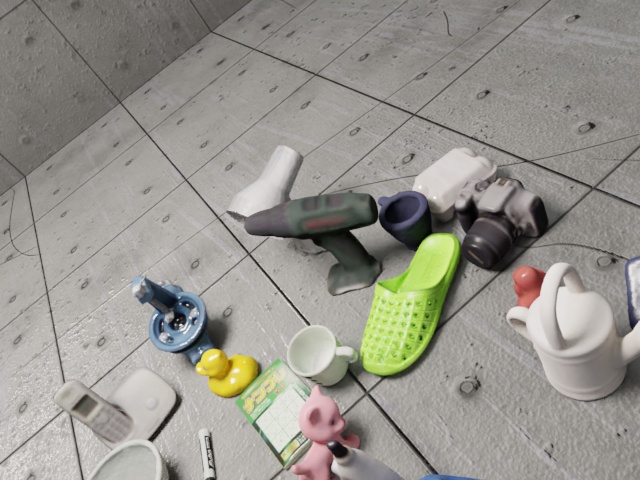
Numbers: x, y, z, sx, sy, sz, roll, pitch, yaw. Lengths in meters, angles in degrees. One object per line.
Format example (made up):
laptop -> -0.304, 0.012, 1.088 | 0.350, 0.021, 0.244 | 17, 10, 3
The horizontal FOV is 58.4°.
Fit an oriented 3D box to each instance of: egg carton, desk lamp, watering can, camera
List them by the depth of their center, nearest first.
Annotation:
watering can -> 0.311, 0.104, 0.691 | 0.172, 0.195, 0.101 | -12, 44, 28
camera -> 0.274, -0.031, 0.937 | 0.142, 0.101, 0.137 | 19, 63, 46
egg carton -> 0.247, -0.106, 1.061 | 0.150, 0.070, 0.107 | -38, 38, -3
desk lamp -> -0.059, -0.067, 1.132 | 0.117, 0.214, 0.203 | 15, 60, 45

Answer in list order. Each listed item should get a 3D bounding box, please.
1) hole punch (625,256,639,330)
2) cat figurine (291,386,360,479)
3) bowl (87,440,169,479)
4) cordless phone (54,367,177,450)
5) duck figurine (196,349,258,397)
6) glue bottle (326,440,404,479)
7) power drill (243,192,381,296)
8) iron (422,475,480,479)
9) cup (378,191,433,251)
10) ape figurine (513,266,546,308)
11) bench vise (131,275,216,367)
hole punch -> 0.441, 0.075, 0.708 | 0.108, 0.091, 0.101 | -8, 46, 31
cat figurine -> -0.003, 0.278, 0.807 | 0.067, 0.118, 0.128 | 2, 52, 38
bowl -> -0.303, 0.416, 0.923 | 0.167, 0.075, 0.167 | -20, 40, 19
cordless phone -> -0.361, 0.281, 1.017 | 0.093, 0.186, 0.148 | 15, 60, 45
duck figurine -> -0.169, 0.225, 1.013 | 0.104, 0.086, 0.077 | -19, 41, 20
glue bottle -> 0.051, 0.288, 0.711 | 0.077, 0.174, 0.037 | -5, 48, 34
power drill -> 0.009, 0.004, 1.011 | 0.229, 0.209, 0.075 | -18, 41, 21
iron -> 0.204, 0.300, 0.610 | 0.257, 0.142, 0.119 | -9, 45, 30
cup -> 0.155, -0.031, 1.031 | 0.092, 0.095, 0.117 | -44, 39, -10
ape figurine -> 0.303, 0.069, 0.818 | 0.075, 0.092, 0.078 | 19, 63, 46
bench vise -> -0.301, 0.133, 1.098 | 0.206, 0.220, 0.122 | 22, 65, 47
